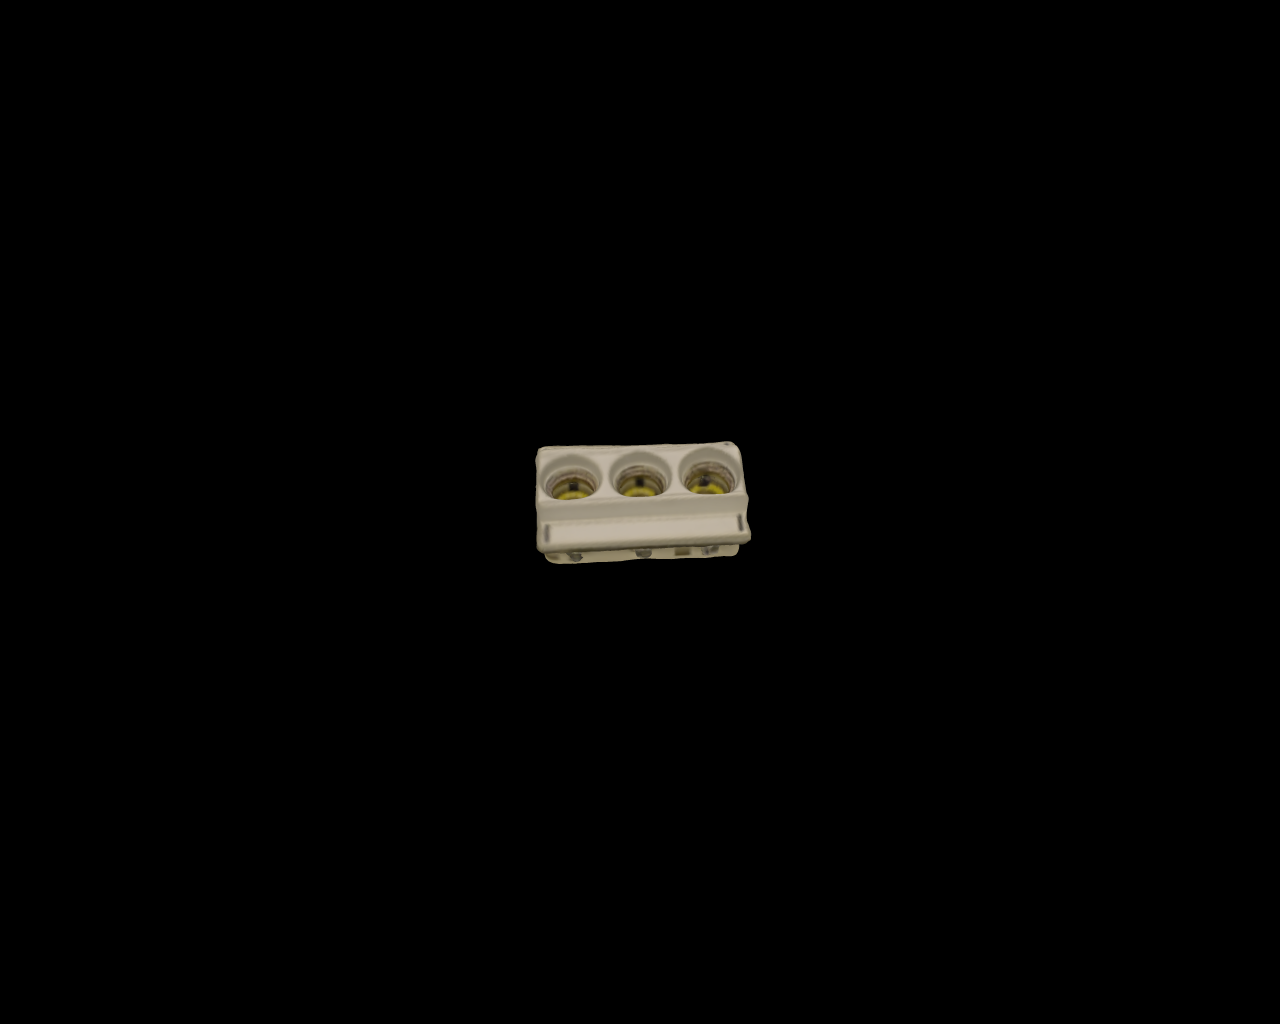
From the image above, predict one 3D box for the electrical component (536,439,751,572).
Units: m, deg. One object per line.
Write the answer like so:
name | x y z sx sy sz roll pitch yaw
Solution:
electrical component | 0.001 -0.003 0.650 0.121 0.079 0.063 -2 -40 -2
